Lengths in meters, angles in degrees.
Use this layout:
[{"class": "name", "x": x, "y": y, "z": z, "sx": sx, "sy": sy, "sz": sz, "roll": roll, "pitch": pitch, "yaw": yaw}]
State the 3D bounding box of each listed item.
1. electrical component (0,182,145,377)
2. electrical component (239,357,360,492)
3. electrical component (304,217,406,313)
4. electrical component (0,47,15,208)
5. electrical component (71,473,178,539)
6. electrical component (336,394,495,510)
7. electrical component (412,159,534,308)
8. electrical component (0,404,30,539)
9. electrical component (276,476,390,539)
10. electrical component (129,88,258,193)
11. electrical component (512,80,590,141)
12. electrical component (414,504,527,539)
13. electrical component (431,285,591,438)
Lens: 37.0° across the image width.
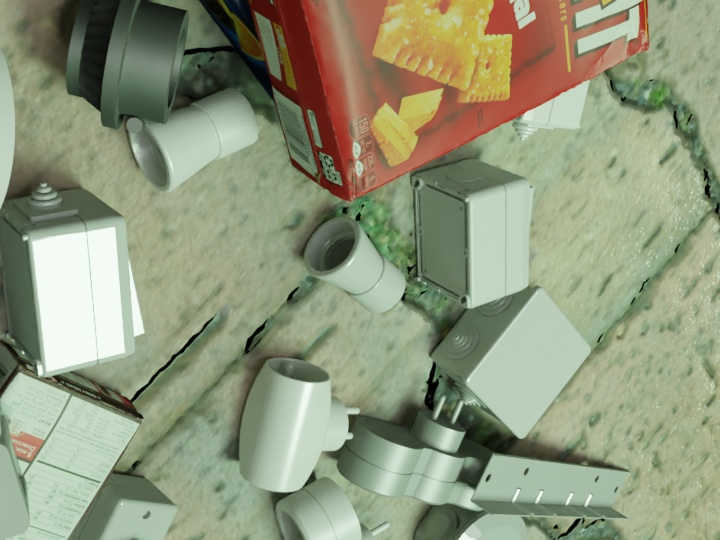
[{"class": "electrical component", "x": -0.155, "y": -0.002, "z": 0.573, "sx": 0.061, "sy": 0.062, "sz": 0.096, "roll": -13, "pitch": 116, "yaw": -31}, {"class": "electrical component", "x": -0.035, "y": 0.102, "z": 0.712, "sx": 0.079, "sy": 0.043, "sz": 0.077, "roll": 5, "pitch": 105, "yaw": -36}, {"class": "electrical component", "x": 0.000, "y": 0.000, "z": 0.698, "sx": 0.044, "sy": 0.044, "sz": 0.065, "roll": -54, "pitch": 134, "yaw": -5}, {"class": "electrical component", "x": -0.195, "y": -0.065, "z": 0.493, "sx": 0.060, "sy": 0.108, "sz": 0.108, "roll": -2, "pitch": 110, "yaw": -41}, {"class": "electrical component", "x": -0.142, "y": 0.176, "z": 0.642, "sx": 0.047, "sy": 0.076, "sz": 0.083, "roll": 23, "pitch": 95, "yaw": -49}, {"class": "electrical component", "x": 0.053, "y": 0.125, "z": 0.778, "sx": 0.138, "sy": 0.052, "sz": 0.073, "roll": 18, "pitch": 97, "yaw": -39}, {"class": "electrical component", "x": 0.079, "y": -0.021, "z": 0.730, "sx": 0.061, "sy": 0.062, "sz": 0.096, "roll": -18, "pitch": 118, "yaw": -29}, {"class": "electrical component", "x": -0.225, "y": 0.066, "z": 0.521, "sx": 0.089, "sy": 0.062, "sz": 0.150, "roll": -16, "pitch": 106, "yaw": -15}, {"class": "electrical component", "x": -0.008, "y": 0.205, "z": 0.767, "sx": 0.074, "sy": 0.052, "sz": 0.138, "roll": -25, "pitch": 120, "yaw": -25}, {"class": "electrical component", "x": -0.090, "y": -0.076, "z": 0.603, "sx": 0.065, "sy": 0.044, "sz": 0.044, "roll": -29, "pitch": 123, "yaw": -28}, {"class": "electrical component", "x": 0.110, "y": -0.133, "z": 0.707, "sx": 0.061, "sy": 0.062, "sz": 0.096, "roll": 0, "pitch": 108, "yaw": -35}, {"class": "electrical component", "x": 0.086, "y": 0.213, "z": 0.838, "sx": 0.080, "sy": 0.051, "sz": 0.080, "roll": -14, "pitch": 116, "yaw": -31}, {"class": "electrical component", "x": 0.111, "y": 0.061, "z": 0.795, "sx": 0.099, "sy": 0.048, "sz": 0.099, "roll": -51, "pitch": 129, "yaw": -8}]
